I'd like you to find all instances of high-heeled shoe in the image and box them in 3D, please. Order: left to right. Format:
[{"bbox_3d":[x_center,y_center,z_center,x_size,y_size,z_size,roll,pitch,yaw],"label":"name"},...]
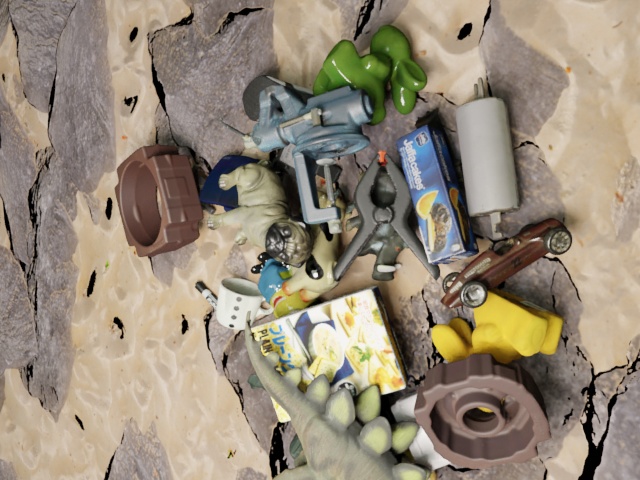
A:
[{"bbox_3d":[-0.041,-0.245,0.993,0.249,0.145,0.086,37,118,53],"label":"high-heeled shoe"}]

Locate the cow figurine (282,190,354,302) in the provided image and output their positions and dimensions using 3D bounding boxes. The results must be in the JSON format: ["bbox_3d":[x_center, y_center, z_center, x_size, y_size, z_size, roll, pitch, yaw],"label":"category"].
[{"bbox_3d":[-0.002,-0.003,0.917,0.127,0.085,0.195,-23,53,28],"label":"cow figurine"}]

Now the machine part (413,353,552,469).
[{"bbox_3d":[0.220,0.234,0.735,0.180,0.056,0.179,7,121,12],"label":"machine part"}]

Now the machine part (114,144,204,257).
[{"bbox_3d":[-0.325,-0.077,1.082,0.201,0.087,0.201,-20,84,45],"label":"machine part"}]

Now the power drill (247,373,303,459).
[{"bbox_3d":[-0.014,0.259,0.948,0.207,0.086,0.232,34,105,18],"label":"power drill"}]

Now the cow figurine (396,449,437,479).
[{"bbox_3d":[0.100,0.358,0.871,0.167,0.068,0.098,-10,95,14],"label":"cow figurine"}]

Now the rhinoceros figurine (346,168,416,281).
[{"bbox_3d":[0.106,-0.028,0.893,0.112,0.073,0.190,8,91,17],"label":"rhinoceros figurine"}]

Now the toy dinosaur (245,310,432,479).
[{"bbox_3d":[0.031,0.305,0.790,0.471,0.105,0.198,41,104,-2],"label":"toy dinosaur"}]

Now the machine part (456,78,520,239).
[{"bbox_3d":[0.252,-0.122,0.810,0.079,0.079,0.243,-9,85,28],"label":"machine part"}]

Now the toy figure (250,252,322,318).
[{"bbox_3d":[-0.052,0.100,0.965,0.180,0.089,0.082,55,152,28],"label":"toy figure"}]

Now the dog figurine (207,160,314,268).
[{"bbox_3d":[-0.070,-0.051,0.892,0.191,0.121,0.172,12,86,37],"label":"dog figurine"}]

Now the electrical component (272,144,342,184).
[{"bbox_3d":[-0.023,-0.140,0.974,0.119,0.047,0.074,35,105,26],"label":"electrical component"}]

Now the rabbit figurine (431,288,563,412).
[{"bbox_3d":[0.245,0.160,0.783,0.163,0.122,0.173,21,103,32],"label":"rabbit figurine"}]

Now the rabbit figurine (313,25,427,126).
[{"bbox_3d":[0.098,-0.277,0.867,0.159,0.121,0.170,37,70,5],"label":"rabbit figurine"}]

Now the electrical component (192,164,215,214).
[{"bbox_3d":[-0.243,-0.107,1.096,0.102,0.045,0.078,31,131,28],"label":"electrical component"}]

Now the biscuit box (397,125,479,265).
[{"bbox_3d":[0.175,-0.067,0.806,0.059,0.063,0.202,-23,74,34],"label":"biscuit box"}]

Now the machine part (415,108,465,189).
[{"bbox_3d":[0.187,-0.140,0.866,0.084,0.039,0.139,-15,82,37],"label":"machine part"}]

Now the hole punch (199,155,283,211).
[{"bbox_3d":[-0.156,-0.105,1.024,0.142,0.092,0.115,13,91,31],"label":"hole punch"}]

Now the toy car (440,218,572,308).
[{"bbox_3d":[0.257,0.031,0.760,0.202,0.089,0.053,-31,100,0],"label":"toy car"}]

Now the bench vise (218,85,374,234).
[{"bbox_3d":[-0.017,-0.124,0.820,0.224,0.129,0.240,-11,86,13],"label":"bench vise"}]
